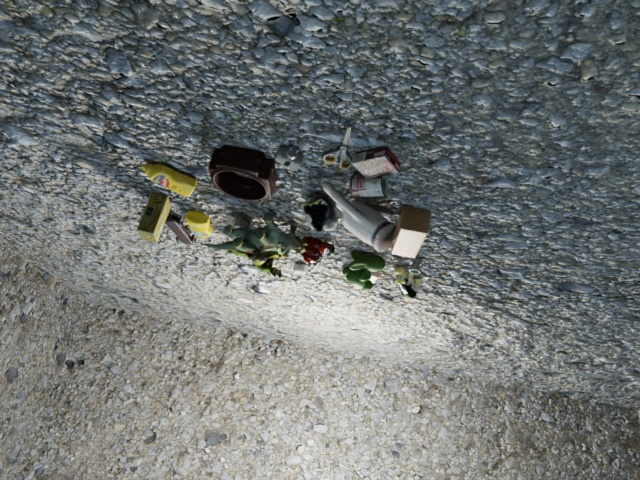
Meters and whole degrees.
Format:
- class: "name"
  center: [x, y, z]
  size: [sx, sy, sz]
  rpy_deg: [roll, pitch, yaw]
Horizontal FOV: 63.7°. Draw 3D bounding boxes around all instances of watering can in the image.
- class: "watering can"
  center: [0.130, -0.068, 1.644]
  size: [0.227, 0.104, 0.343]
  rpy_deg: [37, 0, 26]

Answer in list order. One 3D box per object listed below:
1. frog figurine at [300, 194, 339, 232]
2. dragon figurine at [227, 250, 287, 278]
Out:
- class: "frog figurine"
  center: [0.005, -0.089, 1.759]
  size: [0.138, 0.122, 0.159]
  rpy_deg: [37, 3, 10]
- class: "dragon figurine"
  center: [-0.282, 0.075, 2.175]
  size: [0.243, 0.123, 0.406]
  rpy_deg: [10, -8, 16]
